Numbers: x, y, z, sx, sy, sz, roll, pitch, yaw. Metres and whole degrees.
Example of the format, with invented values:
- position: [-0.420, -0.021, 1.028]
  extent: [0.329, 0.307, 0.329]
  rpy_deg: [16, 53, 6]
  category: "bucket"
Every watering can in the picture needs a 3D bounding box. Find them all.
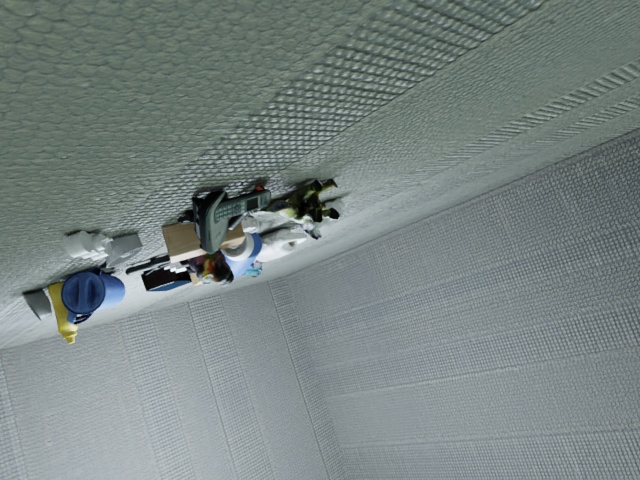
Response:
- position: [-0.189, 0.020, 1.980]
  extent: [0.222, 0.104, 0.348]
  rpy_deg: [-22, 173, 26]
  category: "watering can"

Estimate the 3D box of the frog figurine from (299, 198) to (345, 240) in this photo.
- position: [0.005, -0.090, 1.786]
  extent: [0.159, 0.124, 0.136]
  rpy_deg: [-56, 155, 7]
  category: "frog figurine"

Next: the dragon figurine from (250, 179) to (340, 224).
- position: [-0.092, -0.086, 1.452]
  extent: [0.241, 0.122, 0.412]
  rpy_deg: [-14, 178, 37]
  category: "dragon figurine"
